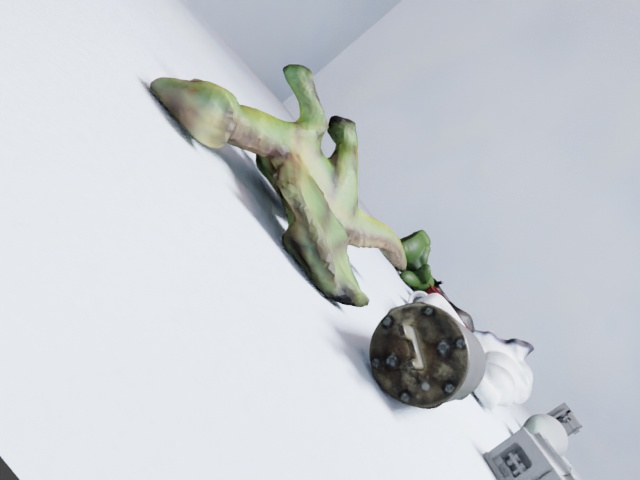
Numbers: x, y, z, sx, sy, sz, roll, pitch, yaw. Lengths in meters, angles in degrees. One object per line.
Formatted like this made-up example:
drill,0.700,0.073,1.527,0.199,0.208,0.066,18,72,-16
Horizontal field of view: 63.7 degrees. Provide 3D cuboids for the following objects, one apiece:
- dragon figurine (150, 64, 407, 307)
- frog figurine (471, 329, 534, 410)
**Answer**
dragon figurine,0.002,-0.027,0.529,0.405,0.121,0.249,44,27,-28
frog figurine,0.313,0.252,0.925,0.137,0.120,0.163,31,40,1
